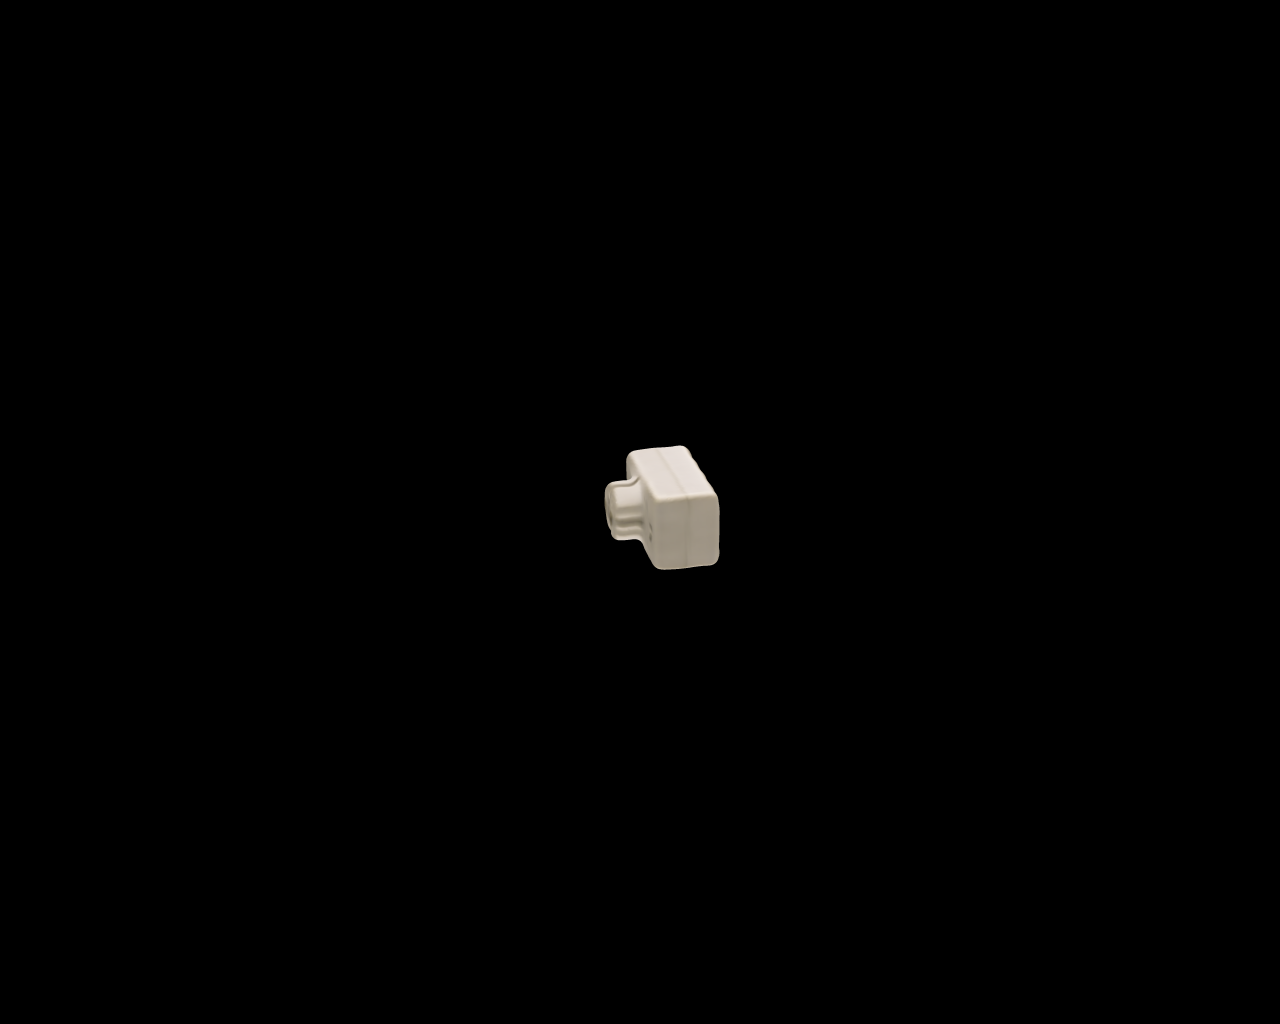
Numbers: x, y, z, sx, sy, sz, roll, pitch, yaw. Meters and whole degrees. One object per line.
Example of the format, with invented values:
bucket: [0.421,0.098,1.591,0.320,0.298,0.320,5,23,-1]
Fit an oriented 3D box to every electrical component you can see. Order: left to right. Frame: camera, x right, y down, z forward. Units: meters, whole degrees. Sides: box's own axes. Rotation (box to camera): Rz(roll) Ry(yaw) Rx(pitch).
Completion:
electrical component: [0.001,-0.003,0.650,0.076,0.047,0.083,-5,25,-10]
